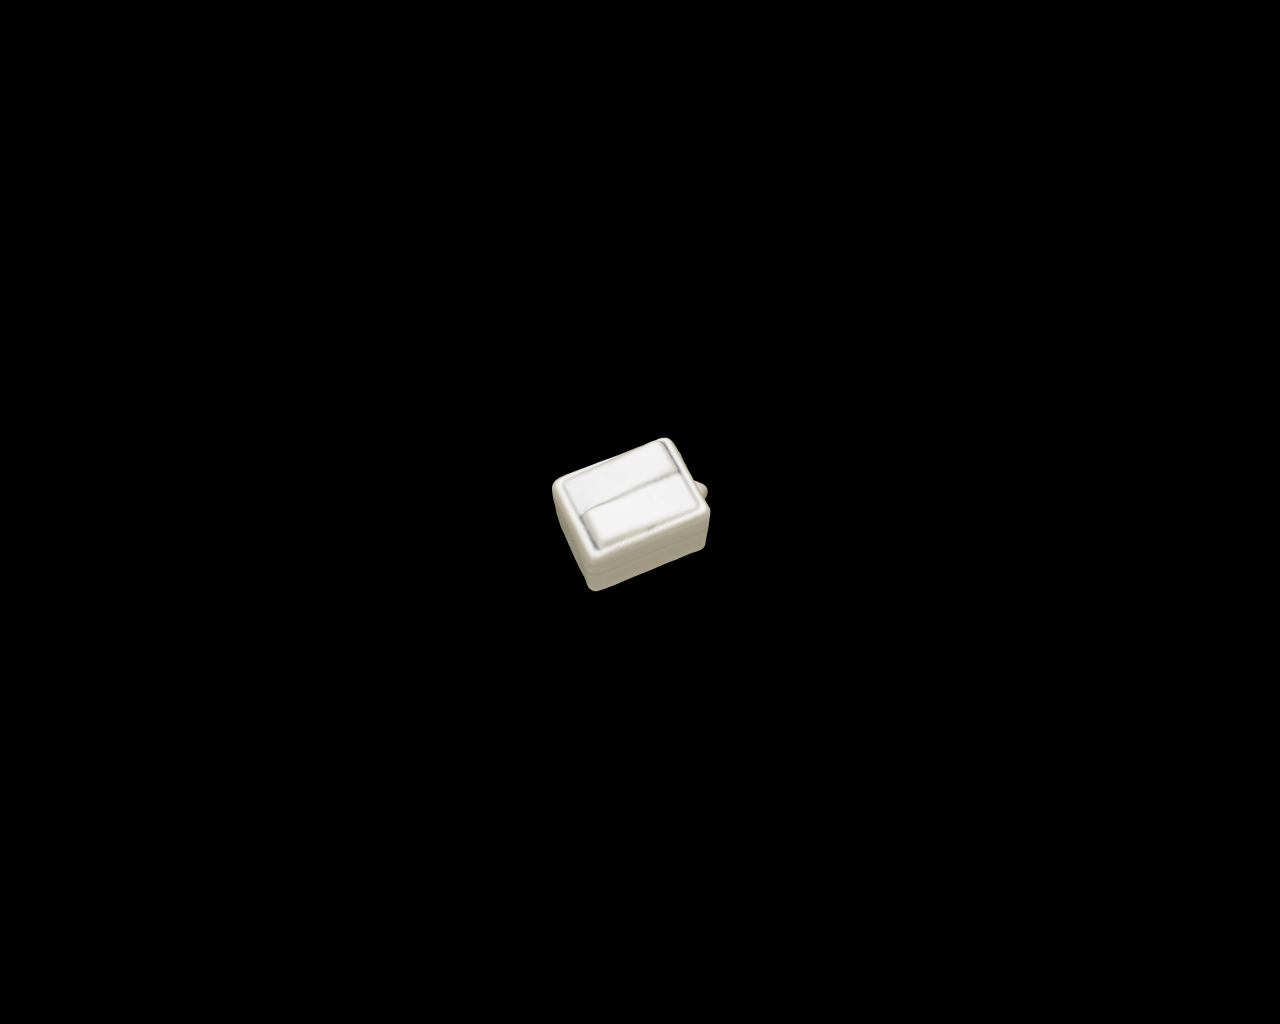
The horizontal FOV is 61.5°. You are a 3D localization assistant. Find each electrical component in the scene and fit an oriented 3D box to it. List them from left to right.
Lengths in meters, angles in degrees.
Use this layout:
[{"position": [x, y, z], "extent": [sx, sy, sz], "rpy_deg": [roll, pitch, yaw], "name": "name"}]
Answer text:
[{"position": [0.001, -0.003, 0.650], "extent": [0.096, 0.062, 0.061], "rpy_deg": [-22, -24, -10], "name": "electrical component"}]
